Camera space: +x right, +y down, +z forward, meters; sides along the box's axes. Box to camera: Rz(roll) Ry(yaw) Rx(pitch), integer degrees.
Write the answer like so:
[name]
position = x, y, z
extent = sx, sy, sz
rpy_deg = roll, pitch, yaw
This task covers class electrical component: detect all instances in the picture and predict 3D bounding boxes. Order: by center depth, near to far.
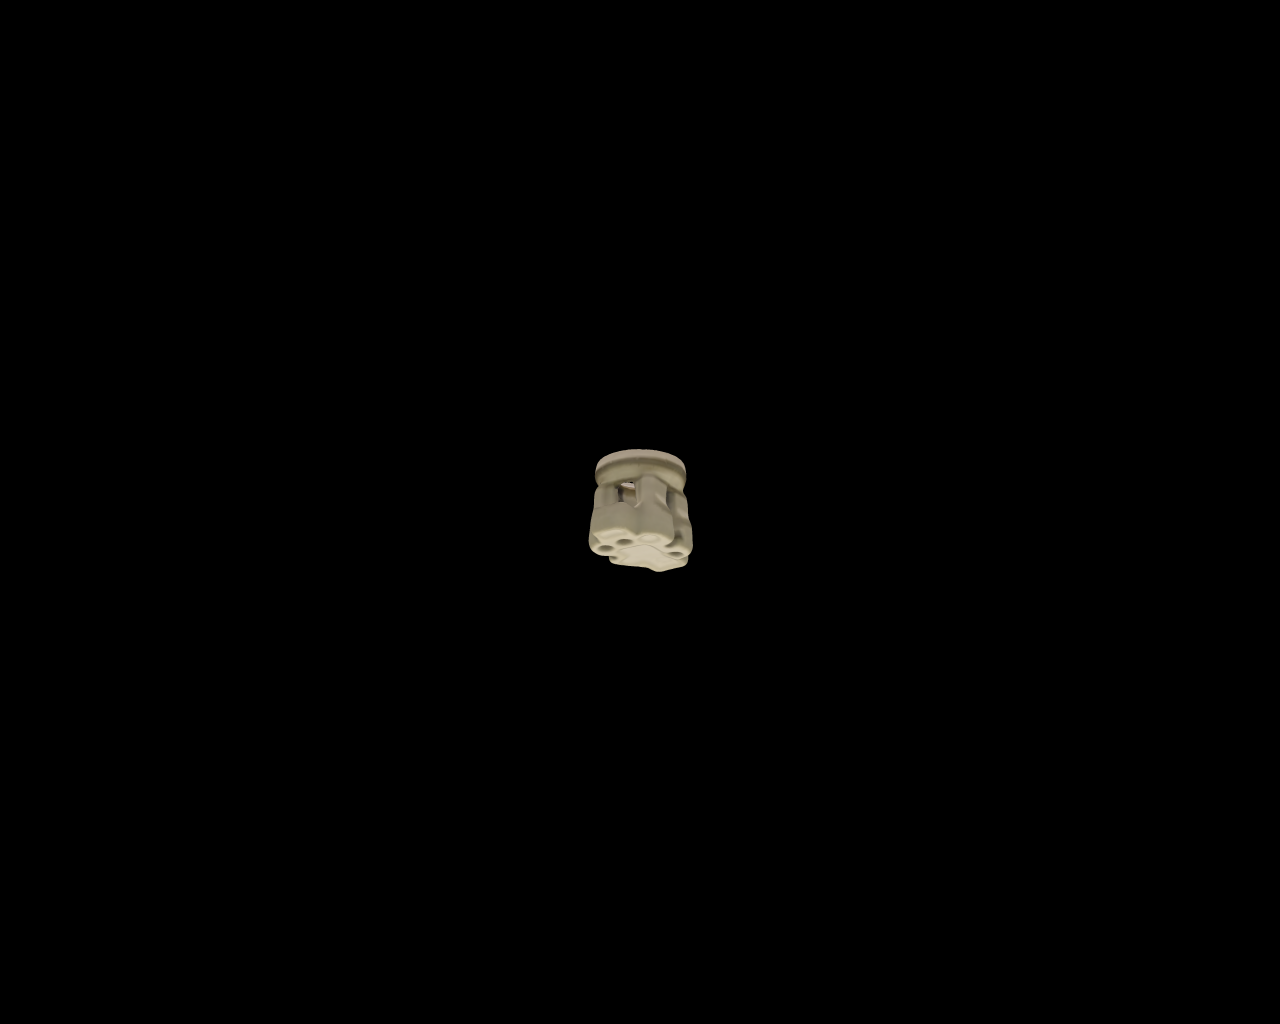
[electrical component]
position = 0.001, -0.003, 0.650
extent = 0.058, 0.057, 0.078
rpy_deg = -13, -26, 29
